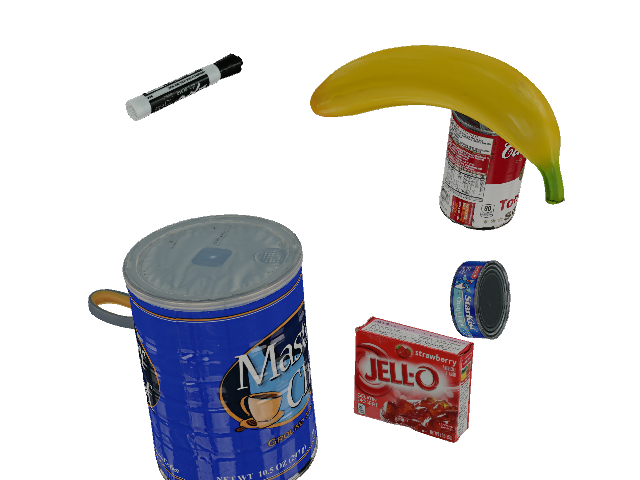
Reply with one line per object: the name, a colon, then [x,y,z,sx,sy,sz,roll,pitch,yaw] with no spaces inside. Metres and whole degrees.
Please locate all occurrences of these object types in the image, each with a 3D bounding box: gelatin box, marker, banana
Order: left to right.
marker: [-0.120,-0.139,0.959,0.120,0.020,0.020,-31,16,-29]
gelatin box: [0.069,0.104,0.805,0.089,0.073,0.030,13,23,28]
banana: [0.072,-0.086,0.654,0.198,0.069,0.037,26,6,39]

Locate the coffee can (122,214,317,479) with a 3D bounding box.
coffee can: [-0.057,0.069,0.640,0.103,0.140,0.103,-3,28,2]

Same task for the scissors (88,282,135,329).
scissors: [-0.106,0.066,0.957,0.202,0.016,0.096,11,28,6]

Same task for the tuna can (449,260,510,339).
tuna can: [0.174,0.064,1.162,0.034,0.086,0.086,0,0,34]

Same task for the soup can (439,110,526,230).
soup can: [0.137,-0.067,0.892,0.068,0.102,0.068,2,40,-2]
